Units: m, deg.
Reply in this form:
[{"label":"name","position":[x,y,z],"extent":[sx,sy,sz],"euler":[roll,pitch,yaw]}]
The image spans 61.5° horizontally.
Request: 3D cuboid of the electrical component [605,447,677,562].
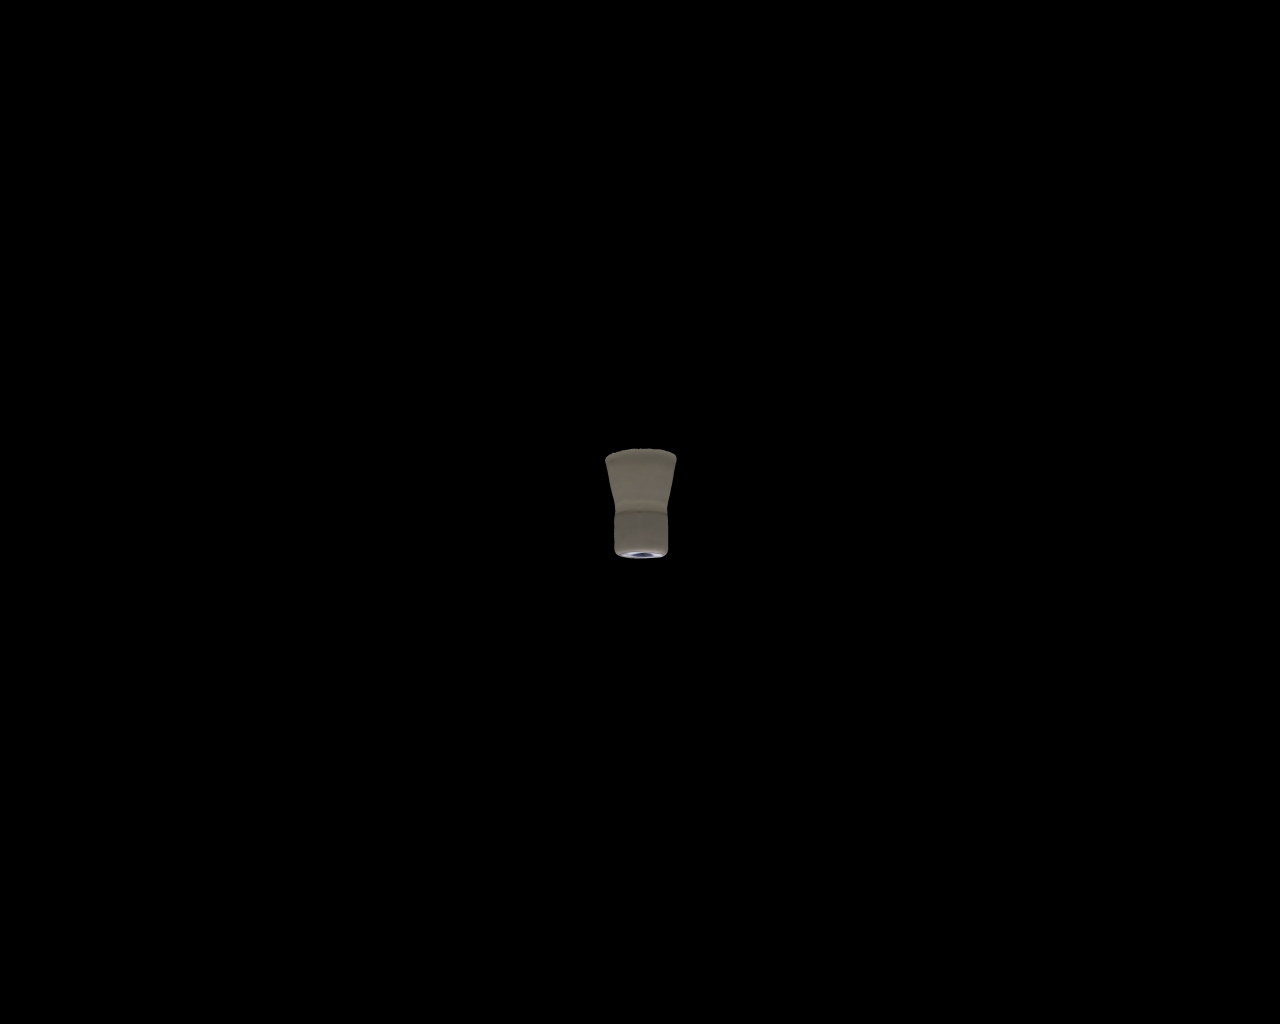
[{"label":"electrical component","position":[0.001,-0.003,0.650],"extent":[0.044,0.065,0.044],"euler":[0,-11,0]}]
